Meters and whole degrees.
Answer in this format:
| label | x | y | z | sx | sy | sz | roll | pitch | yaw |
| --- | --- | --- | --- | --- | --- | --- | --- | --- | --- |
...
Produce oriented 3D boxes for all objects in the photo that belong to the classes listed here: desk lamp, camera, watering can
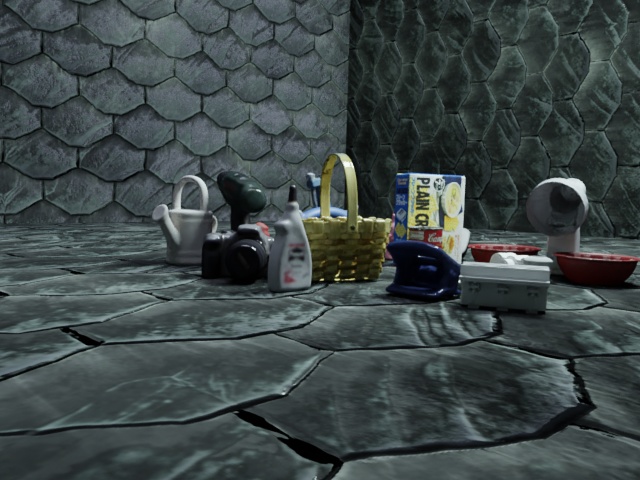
| label | x | y | z | sx | sy | sz | roll | pitch | yaw |
| --- | --- | --- | --- | --- | --- | --- | --- | --- | --- |
| desk lamp | 0.532 | -0.030 | 1.254 | 0.117 | 0.213 | 0.204 | 5 | 5 | 35 |
| camera | -0.149 | 0.022 | 1.044 | 0.143 | 0.101 | 0.137 | 1 | 4 | -2 |
| watering can | -0.289 | -0.044 | 1.257 | 0.100 | 0.194 | 0.173 | 2 | 4 | 9 |

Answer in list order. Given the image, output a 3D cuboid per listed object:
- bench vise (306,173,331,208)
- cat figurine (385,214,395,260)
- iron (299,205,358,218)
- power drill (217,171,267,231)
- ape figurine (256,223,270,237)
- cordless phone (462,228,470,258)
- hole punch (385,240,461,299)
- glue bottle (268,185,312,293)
| label | x | y | z | sx | sy | sz | roll | pitch | yaw |
| --- | --- | --- | --- | --- | --- | --- | --- | --- | --- |
| bench vise | 0.002 | -0.075 | 1.606 | 0.121 | 0.220 | 0.208 | 4 | 5 | 26 |
| cat figurine | 0.193 | -0.009 | 1.483 | 0.067 | 0.118 | 0.127 | 0 | 5 | -25 |
| iron | -0.005 | -0.009 | 1.241 | 0.259 | 0.141 | 0.118 | -2 | 6 | -40 |
| power drill | -0.182 | -0.048 | 1.253 | 0.076 | 0.208 | 0.228 | -1 | 5 | -28 |
| ape figurine | -0.139 | 0.006 | 1.331 | 0.076 | 0.092 | 0.078 | 2 | 4 | 6 |
| cordless phone | 0.323 | -0.042 | 1.519 | 0.147 | 0.185 | 0.094 | 3 | 5 | 22 |
| hole punch | 0.168 | 0.045 | 0.926 | 0.108 | 0.091 | 0.101 | 5 | 6 | 42 |
| glue bottle | -0.048 | -0.003 | 0.938 | 0.037 | 0.173 | 0.078 | 6 | 6 | 44 |
